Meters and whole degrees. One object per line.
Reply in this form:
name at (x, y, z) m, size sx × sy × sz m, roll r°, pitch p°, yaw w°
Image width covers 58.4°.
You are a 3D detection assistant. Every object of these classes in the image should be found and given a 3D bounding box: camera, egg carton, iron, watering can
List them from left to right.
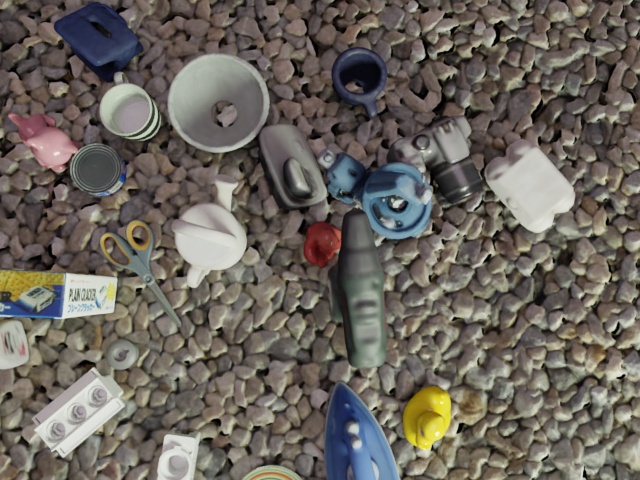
watering can at (-0.173, -0.014, 0.887) m, size 0.101 × 0.194 × 0.173 m, roll -3°, pitch 85°, yaw -3°
iron at (0.064, 0.357, 0.892) m, size 0.118 × 0.141 × 0.258 m, roll -15°, pitch 86°, yaw -4°
camera at (0.204, -0.127, 0.961) m, size 0.143 × 0.100 × 0.137 m, roll -26°, pitch 87°, yaw -4°
egg carton at (0.357, -0.092, 0.980) m, size 0.107 × 0.069 × 0.150 m, roll -41°, pitch 88°, yaw -5°

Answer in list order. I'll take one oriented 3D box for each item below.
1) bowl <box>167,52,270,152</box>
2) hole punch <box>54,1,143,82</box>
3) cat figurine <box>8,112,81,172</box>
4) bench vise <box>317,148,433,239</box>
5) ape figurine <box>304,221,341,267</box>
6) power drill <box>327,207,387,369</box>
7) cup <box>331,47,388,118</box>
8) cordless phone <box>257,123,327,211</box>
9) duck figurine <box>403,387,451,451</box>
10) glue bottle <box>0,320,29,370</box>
bowl at (-0.167, -0.222, 0.965) m, size 0.167 × 0.074 × 0.167 m, roll 0°, pitch 85°, yaw -3°
hole punch at (-0.369, -0.342, 0.958) m, size 0.108 × 0.091 × 0.101 m, roll 41°, pitch 85°, yaw 2°
cat figurine at (-0.446, -0.162, 0.925) m, size 0.128 × 0.117 × 0.067 m, roll 40°, pitch 85°, yaw 1°
bench vise at (0.088, -0.073, 0.891) m, size 0.207 × 0.219 × 0.121 m, roll 14°, pitch 85°, yaw -1°
ape figurine at (0.009, 0.003, 0.945) m, size 0.078 × 0.092 × 0.076 m, roll -13°, pitch 86°, yaw -3°
power drill at (0.056, 0.076, 0.883) m, size 0.075 × 0.208 × 0.230 m, roll -7°, pitch 85°, yaw -3°
cup at (0.068, -0.253, 0.968) m, size 0.091 × 0.095 × 0.118 m, roll -20°, pitch 86°, yaw -4°
cordless phone at (-0.046, -0.126, 0.907) m, size 0.094 × 0.185 × 0.147 m, roll -25°, pitch 86°, yaw -4°
duck figurine at (0.180, 0.293, 0.931) m, size 0.077 × 0.086 × 0.104 m, roll 28°, pitch 84°, yaw 0°
glue bottle at (-0.500, 0.162, 0.867) m, size 0.037 × 0.173 × 0.078 m, roll -18°, pitch 86°, yaw -4°
